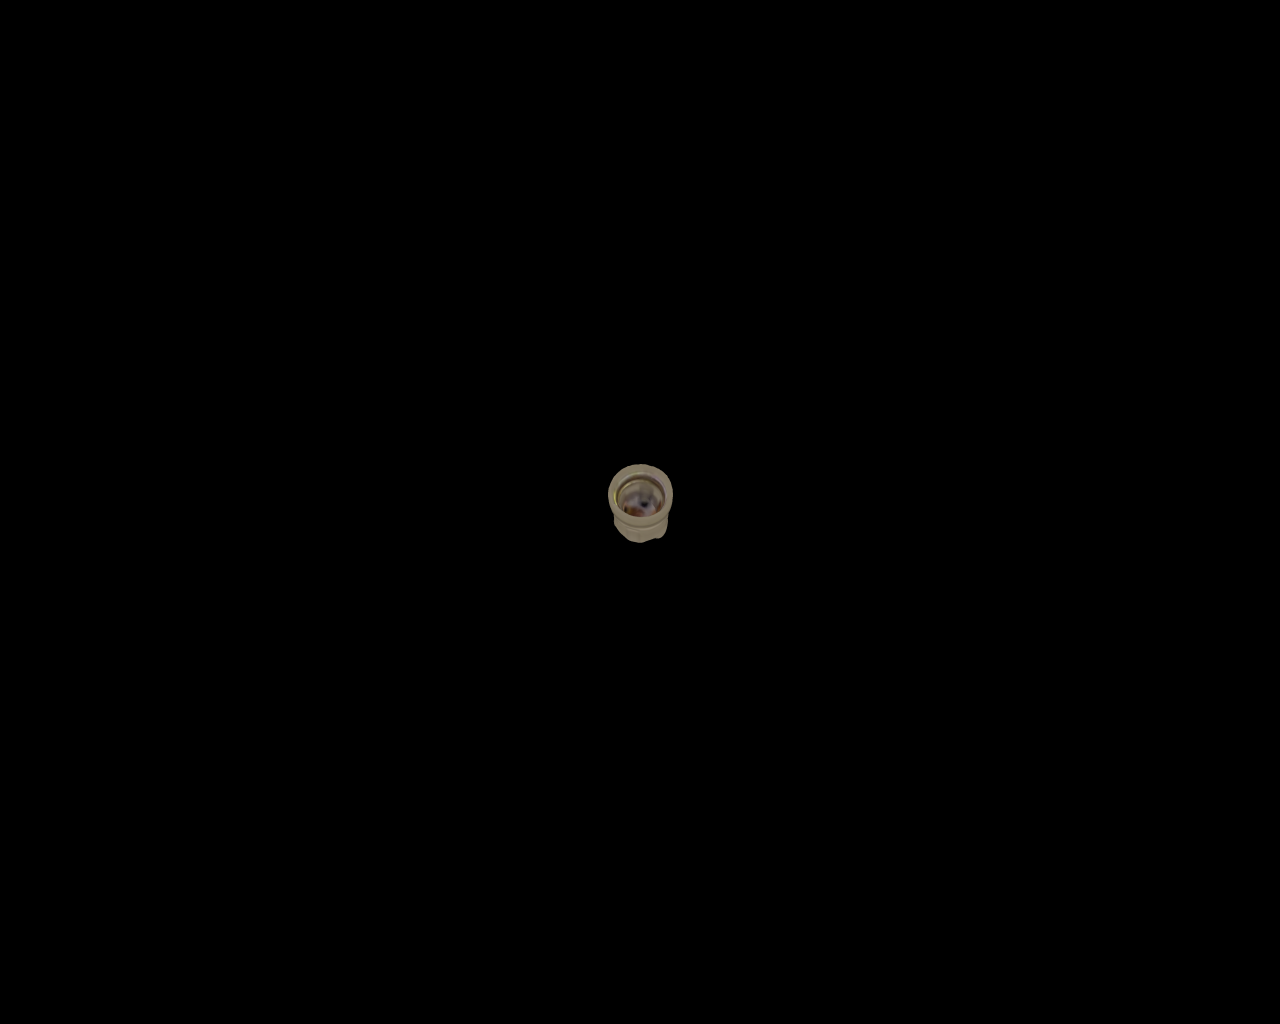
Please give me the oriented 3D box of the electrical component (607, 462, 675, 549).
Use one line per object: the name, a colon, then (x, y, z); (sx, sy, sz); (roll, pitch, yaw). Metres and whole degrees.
electrical component: (0.001, -0.003, 0.650); (0.040, 0.040, 0.046); (0, -27, 0)
